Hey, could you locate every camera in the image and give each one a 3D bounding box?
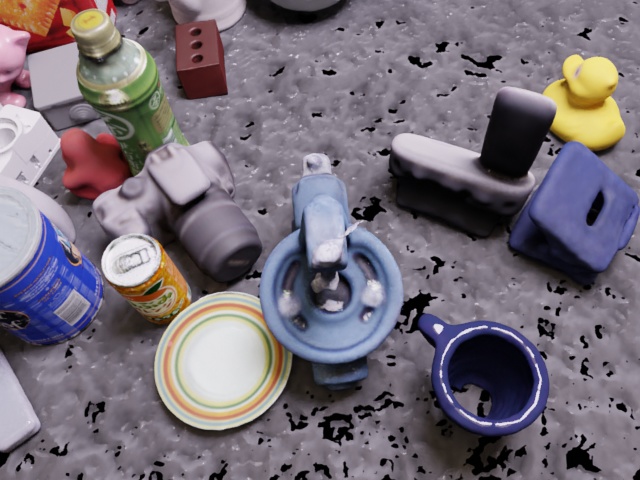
[{"bbox_3d":[-0.133,-0.019,0.572,0.143,0.101,0.136,-35,66,-14],"label":"camera"}]

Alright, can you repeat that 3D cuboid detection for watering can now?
[{"bbox_3d":[-0.154,-0.352,0.690,0.101,0.194,0.173,-6,63,1],"label":"watering can"}]

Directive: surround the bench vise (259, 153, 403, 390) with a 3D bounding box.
[{"bbox_3d":[-0.007,0.006,0.485,0.121,0.220,0.207,-23,64,-8],"label":"bench vise"}]

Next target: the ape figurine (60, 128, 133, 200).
[{"bbox_3d":[-0.247,-0.086,0.618,0.078,0.092,0.076,-40,68,-16],"label":"ape figurine"}]

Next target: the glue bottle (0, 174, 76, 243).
[{"bbox_3d":[-0.306,-0.034,0.549,0.078,0.173,0.037,-25,64,-9],"label":"glue bottle"}]

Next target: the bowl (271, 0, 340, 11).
[{"bbox_3d":[-0.017,-0.356,0.751,0.167,0.075,0.167,-1,63,3],"label":"bowl"}]

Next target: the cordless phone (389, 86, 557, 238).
[{"bbox_3d":[0.142,-0.094,0.547,0.147,0.185,0.094,18,66,12],"label":"cordless phone"}]

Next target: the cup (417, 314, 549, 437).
[{"bbox_3d":[0.126,0.118,0.491,0.092,0.095,0.117,-42,68,-17],"label":"cup"}]

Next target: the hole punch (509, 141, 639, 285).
[{"bbox_3d":[0.256,-0.028,0.560,0.101,0.091,0.109,29,68,17],"label":"hole punch"}]

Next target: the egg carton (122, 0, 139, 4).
[{"bbox_3d":[-0.277,-0.398,0.790,0.150,0.069,0.107,40,72,20],"label":"egg carton"}]

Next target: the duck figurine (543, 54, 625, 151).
[{"bbox_3d":[0.296,-0.156,0.626,0.077,0.086,0.104,-26,65,-10],"label":"duck figurine"}]

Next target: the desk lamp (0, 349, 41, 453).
[{"bbox_3d":[-0.358,0.086,0.468,0.118,0.214,0.203,-38,67,-15],"label":"desk lamp"}]

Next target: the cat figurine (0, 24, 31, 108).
[{"bbox_3d":[-0.397,-0.217,0.678,0.127,0.118,0.067,11,64,9],"label":"cat figurine"}]
